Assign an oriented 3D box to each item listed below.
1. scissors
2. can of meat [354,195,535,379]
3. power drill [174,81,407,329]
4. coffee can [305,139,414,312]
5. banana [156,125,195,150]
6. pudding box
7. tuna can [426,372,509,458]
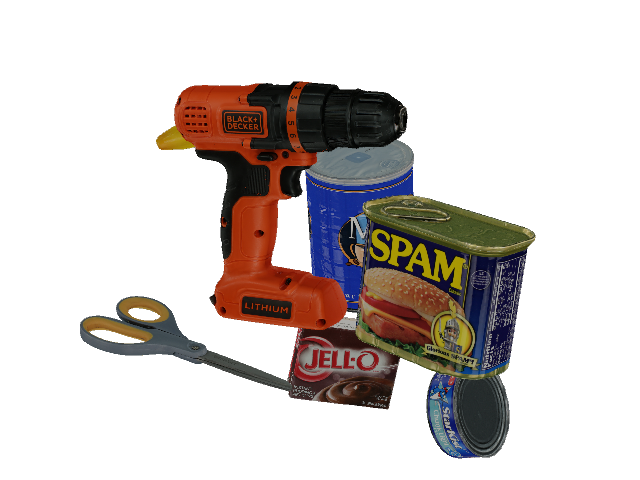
[{"bbox_3d":[-0.116,0.090,0.969,0.202,0.016,0.096,10,28,5],"label":"scissors"},{"bbox_3d":[0.070,0.027,0.633,0.102,0.084,0.057,20,23,39],"label":"can of meat"},{"bbox_3d":[-0.020,-0.029,0.819,0.185,0.188,0.057,5,18,24],"label":"power drill"},{"bbox_3d":[0.039,-0.017,1.020,0.103,0.140,0.103,-3,28,1],"label":"coffee can"},{"bbox_3d":[-0.101,-0.130,1.309,0.198,0.037,0.069,7,40,15],"label":"banana"},{"bbox_3d":[0.027,0.129,1.149,0.113,0.090,0.039,7,23,-9],"label":"pudding box"},{"bbox_3d":[0.132,0.151,0.954,0.034,0.086,0.085,-13,-9,40],"label":"tuna can"}]
